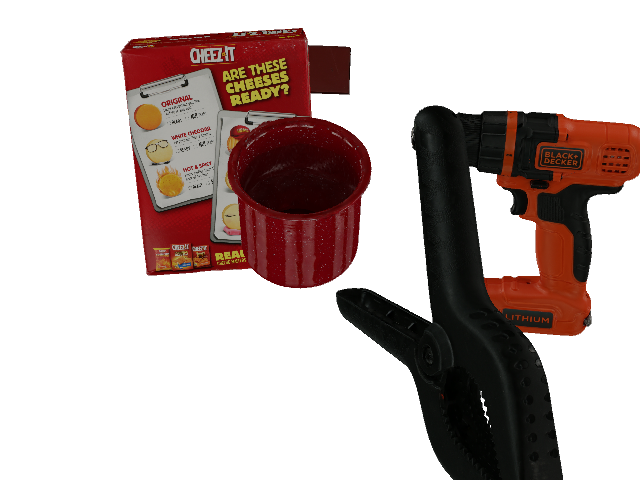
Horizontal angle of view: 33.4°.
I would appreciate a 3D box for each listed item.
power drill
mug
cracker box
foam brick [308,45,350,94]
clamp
[{"bbox_3d":[0.163,-0.016,0.881,0.184,0.188,0.057,6,28,9],"label":"power drill"},{"bbox_3d":[-0.019,-0.030,0.722,0.093,0.117,0.081,-18,-38,-15],"label":"mug"},{"bbox_3d":[-0.088,-0.081,0.984,0.164,0.214,0.072,-4,20,-2],"label":"cracker box"},{"bbox_3d":[-0.011,-0.184,1.149,0.078,0.051,0.053,0,11,-13],"label":"foam brick"},{"bbox_3d":[0.070,0.046,0.541,0.036,0.165,0.210,-6,45,-23],"label":"clamp"}]
